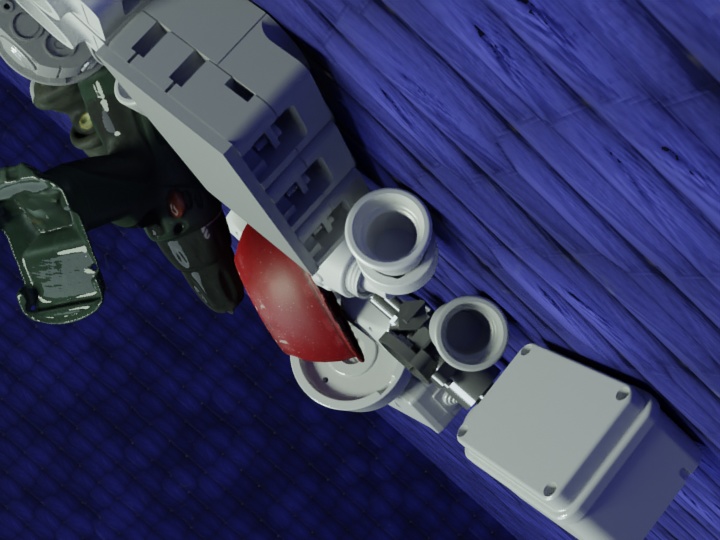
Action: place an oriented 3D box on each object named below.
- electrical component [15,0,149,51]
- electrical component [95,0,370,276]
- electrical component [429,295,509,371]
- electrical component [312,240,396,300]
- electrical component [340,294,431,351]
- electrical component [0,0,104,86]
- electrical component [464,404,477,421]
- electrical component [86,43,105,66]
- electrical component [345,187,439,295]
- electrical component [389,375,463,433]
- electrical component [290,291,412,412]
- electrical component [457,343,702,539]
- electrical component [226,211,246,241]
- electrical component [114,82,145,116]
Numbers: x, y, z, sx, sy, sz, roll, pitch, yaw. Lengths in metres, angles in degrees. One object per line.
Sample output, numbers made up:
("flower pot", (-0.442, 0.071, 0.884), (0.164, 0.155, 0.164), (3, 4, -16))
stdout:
("electrical component", (-0.177, -0.187, 0.515), (0.186, 0.060, 0.105), (42, 173, -5))
("electrical component", (-0.053, -0.070, 0.543), (0.089, 0.061, 0.150), (39, 172, 23))
("electrical component", (0.063, 0.037, 0.652), (0.044, 0.044, 0.065), (42, 177, -2))
("electrical component", (0.000, 0.000, 0.749), (0.062, 0.048, 0.048), (29, 167, 32))
("electrical component", (0.032, 0.046, 0.844), (0.079, 0.043, 0.077), (47, 171, -32))
("electrical component", (-0.192, -0.159, 0.678), (0.080, 0.080, 0.051), (44, 167, -14))
("electrical component", (0.120, 0.142, 0.906), (0.055, 0.055, 0.047), (36, 174, 39))
("electrical component", (-0.126, -0.131, 0.618), (0.055, 0.048, 0.066), (38, -171, 28))
("electrical component", (0.018, -0.014, 0.570), (0.045, 0.045, 0.055), (39, 173, 17))
("electrical component", (0.056, 0.108, 1.009), (0.096, 0.061, 0.061), (33, 169, 48))
("electrical component", (-0.002, 0.076, 0.967), (0.108, 0.108, 0.060), (39, 178, 22))
("electrical component", (0.112, 0.092, 0.572), (0.057, 0.078, 0.113), (42, 173, -22))
("electrical component", (-0.081, -0.027, 1.001), (0.077, 0.043, 0.079), (40, 172, 9))
("electrical component", (-0.141, -0.122, 0.782), (0.044, 0.044, 0.065), (36, 176, 36))
